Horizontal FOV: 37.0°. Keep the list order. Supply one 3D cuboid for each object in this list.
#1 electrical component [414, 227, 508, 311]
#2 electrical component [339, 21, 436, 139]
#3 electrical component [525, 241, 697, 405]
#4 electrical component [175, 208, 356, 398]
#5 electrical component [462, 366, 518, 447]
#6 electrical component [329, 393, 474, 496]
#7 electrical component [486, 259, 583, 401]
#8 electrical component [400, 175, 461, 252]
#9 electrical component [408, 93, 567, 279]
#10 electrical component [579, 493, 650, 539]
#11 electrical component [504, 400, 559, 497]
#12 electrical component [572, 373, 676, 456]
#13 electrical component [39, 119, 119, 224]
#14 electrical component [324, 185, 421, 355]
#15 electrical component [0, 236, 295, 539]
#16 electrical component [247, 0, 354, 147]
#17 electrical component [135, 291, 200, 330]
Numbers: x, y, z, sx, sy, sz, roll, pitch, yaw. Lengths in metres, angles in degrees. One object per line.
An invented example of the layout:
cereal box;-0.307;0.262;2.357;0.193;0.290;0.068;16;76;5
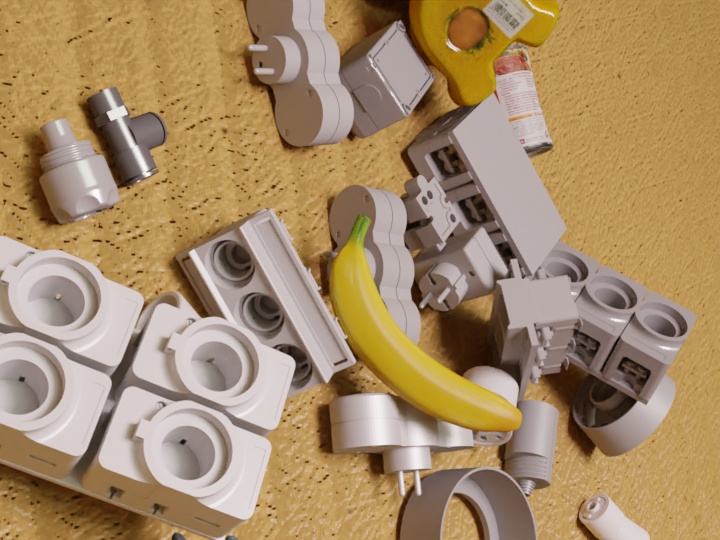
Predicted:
electrical component;0.075;0.009;0.910;0.047;0.066;0.076;58;43;-15
electrical component;0.016;-0.164;0.919;0.061;0.061;0.096;55;36;-18
electrical component;0.225;0.043;1.001;0.150;0.061;0.089;30;41;16
electrical component;-0.062;0.023;0.756;0.121;0.079;0.063;62;20;-11
electrical component;0.106;0.115;0.916;0.055;0.055;0.047;47;43;-26
electrical component;0.036;0.137;0.830;0.138;0.052;0.073;10;69;-45
electrical component;0.147;0.052;0.921;0.121;0.063;0.078;86;-5;-62
electrical component;0.045;-0.043;0.904;0.066;0.055;0.048;57;43;-16
electrical component;0.115;-0.071;0.986;0.150;0.062;0.089;59;42;-14
electrical component;0.239;0.244;1.023;0.065;0.044;0.044;47;46;-19
electrical component;0.151;0.161;0.954;0.043;0.043;0.081;36;52;-34
electrical component;0.257;0.131;1.044;0.064;0.099;0.099;41;49;-22
electrical component;-0.181;-0.063;0.675;0.043;0.043;0.062;-24;93;-49
electrical component;0.000;0.000;0.842;0.074;0.052;0.138;7;71;-46
electrical component;-0.140;0.067;0.609;0.186;0.060;0.105;24;56;-14
electrical component;-0.058;-0.163;0.838;0.074;0.052;0.138;-11;85;-49
electrical component;-0.112;0.049;0.712;0.065;0.044;0.044;42;49;-36
